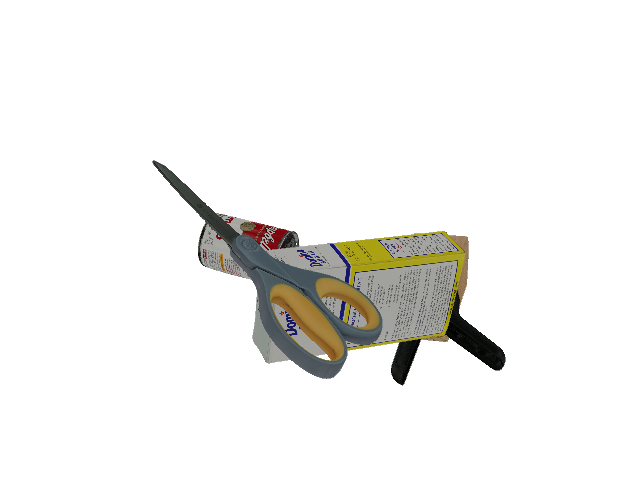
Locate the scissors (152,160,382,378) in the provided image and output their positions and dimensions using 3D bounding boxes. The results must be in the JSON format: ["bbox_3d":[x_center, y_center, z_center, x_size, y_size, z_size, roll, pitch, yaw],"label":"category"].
[{"bbox_3d":[-0.031,0.011,0.714,0.096,0.016,0.202,-4,46,-40],"label":"scissors"}]

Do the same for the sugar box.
[{"bbox_3d":[0.032,0.047,0.920,0.176,0.093,0.048,-4,32,-22],"label":"sugar box"}]

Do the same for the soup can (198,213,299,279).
[{"bbox_3d":[-0.085,0.011,1.261,0.102,0.068,0.068,14,5,19],"label":"soup can"}]

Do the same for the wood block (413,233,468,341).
[{"bbox_3d":[0.168,0.067,1.630,0.091,0.090,0.206,4,22,14],"label":"wood block"}]

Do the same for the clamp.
[{"bbox_3d":[0.127,0.083,1.144,0.120,0.171,0.039,3,-44,-8],"label":"clamp"}]
